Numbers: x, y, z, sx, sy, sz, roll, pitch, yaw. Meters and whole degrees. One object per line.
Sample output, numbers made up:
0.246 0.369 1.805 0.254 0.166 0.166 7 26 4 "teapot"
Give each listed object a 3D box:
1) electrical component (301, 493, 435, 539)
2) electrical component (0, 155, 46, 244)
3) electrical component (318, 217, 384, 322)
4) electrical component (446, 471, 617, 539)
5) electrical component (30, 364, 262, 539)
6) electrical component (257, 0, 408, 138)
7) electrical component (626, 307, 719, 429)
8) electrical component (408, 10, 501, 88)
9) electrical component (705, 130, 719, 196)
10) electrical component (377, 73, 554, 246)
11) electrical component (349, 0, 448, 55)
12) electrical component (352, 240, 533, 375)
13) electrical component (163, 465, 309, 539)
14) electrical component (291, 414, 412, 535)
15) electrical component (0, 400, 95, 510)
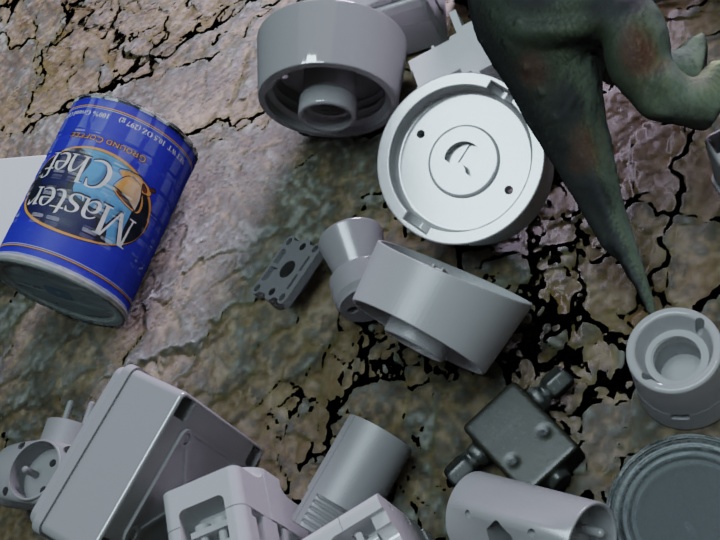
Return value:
0.011 0.165 0.571 0.056 0.089 0.050 -33 52 6 "electrical component"
-0.285 -0.041 0.870 0.100 0.048 0.099 -1 62 27 "electrical component"
0.000 0.000 0.703 0.045 0.045 0.055 -25 54 12 "electrical component"
0.091 0.147 0.554 0.077 0.079 0.043 5 29 46 "electrical component"
-0.125 0.129 0.651 0.056 0.108 0.108 19 72 31 "electrical component"
-0.021 -0.133 0.757 0.108 0.108 0.060 -7 65 23 "electrical component"
0.174 0.052 0.582 0.055 0.047 0.055 -13 57 20 "electrical component"
0.071 -0.135 0.750 0.064 0.042 0.081 -26 53 16 "electrical component"
0.264 -0.047 0.589 0.109 0.056 0.108 -27 53 10 "electrical component"
0.072 -0.066 0.689 0.108 0.060 0.108 -2 84 22 "electrical component"
0.011 -0.197 0.804 0.096 0.061 0.061 -12 57 20 "electrical component"
0.047 0.018 0.638 0.099 0.099 0.064 24 81 35 "electrical component"
-0.068 0.151 0.619 0.050 0.089 0.055 -25 54 12 "electrical component"
-0.008 0.130 0.630 0.043 0.043 0.081 21 73 35 "electrical component"
-0.202 0.125 0.732 0.077 0.044 0.079 0 61 27 "electrical component"
